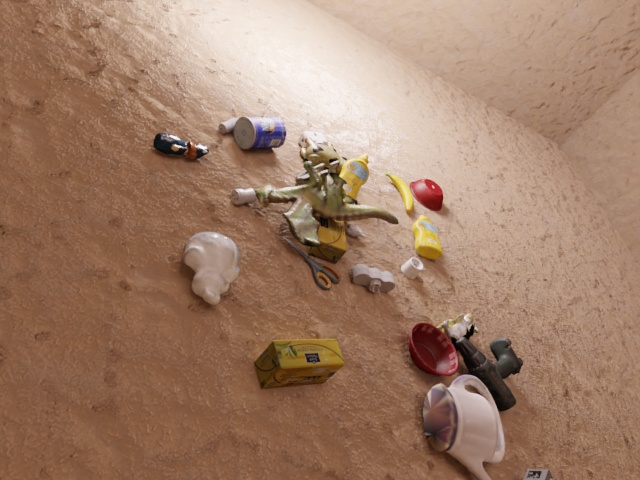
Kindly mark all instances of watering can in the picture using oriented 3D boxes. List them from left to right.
[{"bbox_3d":[0.358,0.484,1.227,0.223,0.102,0.356,21,48,-21],"label":"watering can"}]

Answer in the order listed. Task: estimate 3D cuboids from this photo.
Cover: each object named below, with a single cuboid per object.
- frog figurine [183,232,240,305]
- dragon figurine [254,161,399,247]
[{"bbox_3d":[-0.248,0.060,1.170,0.135,0.121,0.163,41,19,-29],"label":"frog figurine"},{"bbox_3d":[0.004,-0.073,1.459,0.411,0.119,0.248,27,58,8],"label":"dragon figurine"}]
